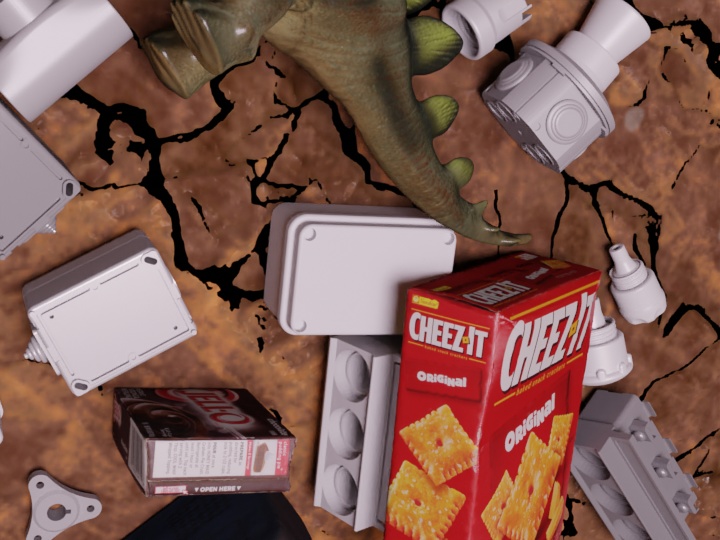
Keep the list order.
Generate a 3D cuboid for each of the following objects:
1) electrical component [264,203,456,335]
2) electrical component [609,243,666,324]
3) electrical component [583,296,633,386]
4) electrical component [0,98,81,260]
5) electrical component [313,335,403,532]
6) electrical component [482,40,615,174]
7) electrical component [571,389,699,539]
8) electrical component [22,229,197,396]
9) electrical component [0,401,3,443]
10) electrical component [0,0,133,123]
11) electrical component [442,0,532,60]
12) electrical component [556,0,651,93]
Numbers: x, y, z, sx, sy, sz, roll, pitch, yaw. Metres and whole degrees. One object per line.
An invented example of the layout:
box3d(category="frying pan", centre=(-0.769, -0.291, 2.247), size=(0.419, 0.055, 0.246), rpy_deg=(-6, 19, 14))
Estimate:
box3d(category="electrical component", centre=(0.000, 0.000, 0.699), size=(0.113, 0.057, 0.078), rpy_deg=(1, 105, -21))
box3d(category="electrical component", centre=(0.200, 0.008, 0.792), size=(0.035, 0.035, 0.061), rpy_deg=(-34, 113, -9))
box3d(category="electrical component", centre=(0.172, 0.051, 0.789), size=(0.048, 0.048, 0.062), rpy_deg=(-17, 104, -16))
box3d(category="electrical component", centre=(-0.207, -0.056, 0.604), size=(0.062, 0.061, 0.096), rpy_deg=(-43, 123, -5))
box3d(category="electrical component", centre=(0.012, 0.105, 0.730), size=(0.063, 0.079, 0.121), rpy_deg=(-7, 109, -42))
box3d(category="electrical component", centre=(0.123, -0.107, 0.704), size=(0.051, 0.080, 0.080), rpy_deg=(-43, 116, 1))
box3d(category="electrical component", centre=(0.206, 0.153, 0.819), size=(0.063, 0.079, 0.121), rpy_deg=(-48, 118, -27))
box3d(category="electrical component", centre=(-0.157, 0.026, 0.644), size=(0.096, 0.061, 0.061), rpy_deg=(-28, 114, -12))
box3d(category="electrical component", centre=(-0.272, 0.061, 0.612), size=(0.109, 0.056, 0.108), rpy_deg=(-18, 111, -15))
box3d(category="electrical component", centre=(-0.181, -0.137, 0.597), size=(0.077, 0.043, 0.079), rpy_deg=(-42, 116, -6))
box3d(category="electrical component", centre=(0.082, -0.164, 0.694), size=(0.046, 0.040, 0.040), rpy_deg=(-35, 115, -15))
box3d(category="electrical component", centre=(0.161, -0.150, 0.724), size=(0.045, 0.045, 0.055), rpy_deg=(41, 89, -26))
